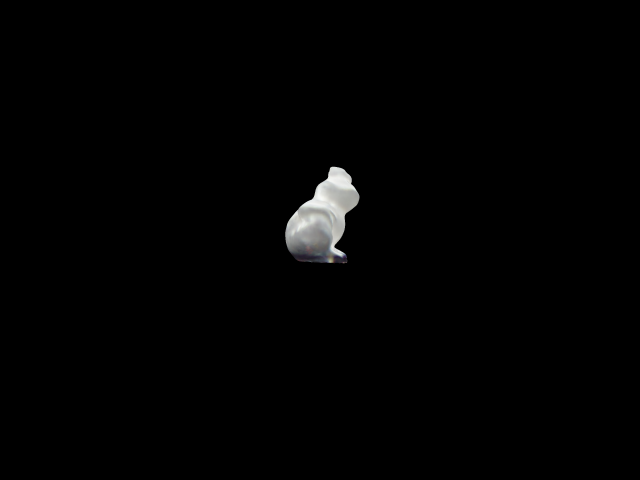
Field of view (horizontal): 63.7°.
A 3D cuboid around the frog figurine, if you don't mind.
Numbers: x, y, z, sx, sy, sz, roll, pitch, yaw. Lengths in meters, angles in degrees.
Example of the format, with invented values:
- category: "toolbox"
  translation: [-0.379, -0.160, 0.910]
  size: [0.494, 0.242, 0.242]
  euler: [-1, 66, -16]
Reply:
- category: "frog figurine"
  translation: [0.003, -0.043, 0.850]
  size: [0.122, 0.160, 0.137]
  euler: [-1, -2, 20]
